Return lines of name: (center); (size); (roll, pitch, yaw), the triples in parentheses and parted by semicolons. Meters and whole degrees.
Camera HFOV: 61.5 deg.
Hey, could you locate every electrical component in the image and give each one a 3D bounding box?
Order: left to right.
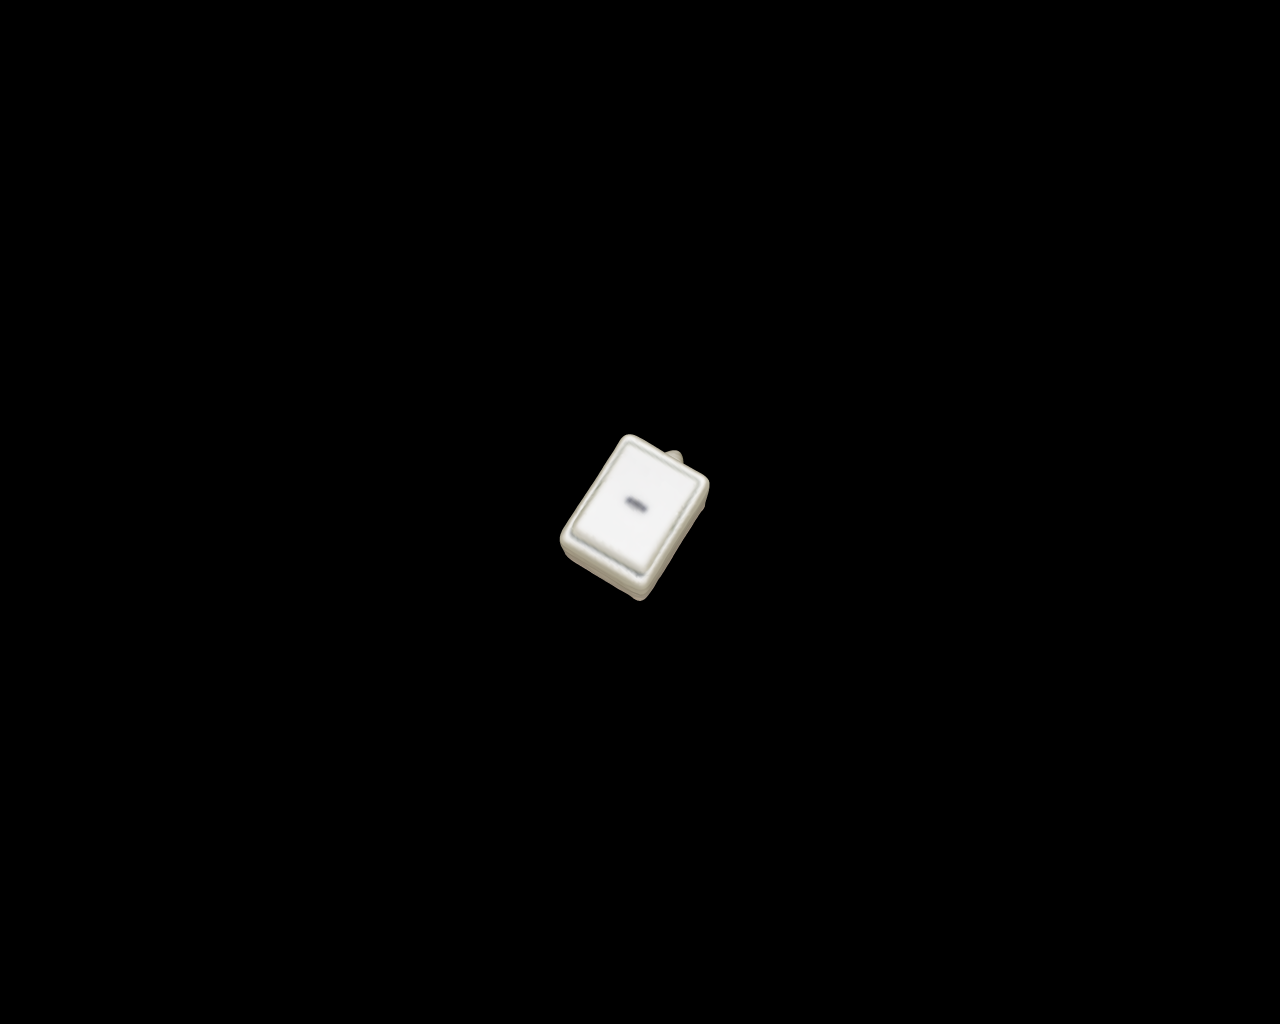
electrical component: (0.001, -0.003, 0.650); (0.062, 0.096, 0.061); (31, -11, 7)
